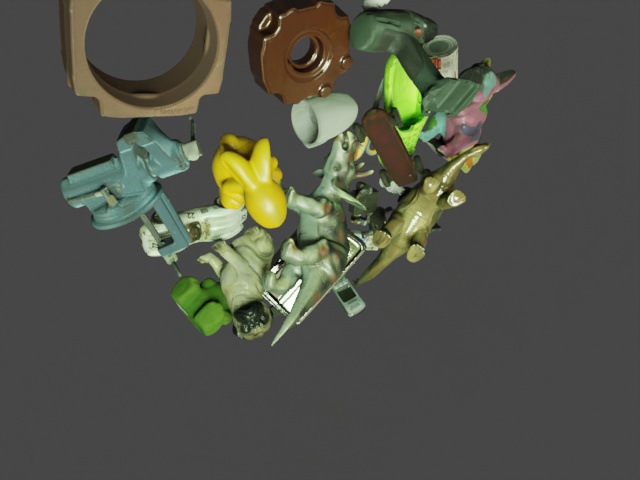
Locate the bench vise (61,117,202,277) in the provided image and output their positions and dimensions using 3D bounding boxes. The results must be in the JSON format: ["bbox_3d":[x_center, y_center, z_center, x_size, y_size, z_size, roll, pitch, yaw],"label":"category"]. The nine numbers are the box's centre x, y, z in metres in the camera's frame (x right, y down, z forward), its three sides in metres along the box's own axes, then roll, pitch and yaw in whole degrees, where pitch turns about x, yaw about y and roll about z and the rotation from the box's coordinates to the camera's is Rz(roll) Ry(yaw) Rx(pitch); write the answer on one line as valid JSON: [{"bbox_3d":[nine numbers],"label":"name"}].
[{"bbox_3d":[-0.265,-0.064,0.842,0.224,0.129,0.240,-25,124,-4],"label":"bench vise"}]

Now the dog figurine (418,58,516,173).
[{"bbox_3d":[0.321,-0.268,1.137,0.191,0.109,0.219,21,112,-48],"label":"dog figurine"}]

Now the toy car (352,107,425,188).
[{"bbox_3d":[0.134,-0.174,1.022,0.089,0.053,0.202,-24,140,16],"label":"toy car"}]

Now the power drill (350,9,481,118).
[{"bbox_3d":[0.170,-0.299,0.877,0.232,0.207,0.086,-11,157,-42],"label":"power drill"}]

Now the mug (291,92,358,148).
[{"bbox_3d":[0.013,-0.213,0.965,0.107,0.081,0.109,-25,148,-28],"label":"mug"}]

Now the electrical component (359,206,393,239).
[{"bbox_3d":[0.135,-0.043,1.268,0.094,0.021,0.063,-25,113,-20],"label":"electrical component"}]

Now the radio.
[{"bbox_3d":[-0.025,0.052,1.146,0.131,0.073,0.229,42,89,-14],"label":"radio"}]

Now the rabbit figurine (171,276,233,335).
[{"bbox_3d":[-0.194,0.118,1.120,0.170,0.121,0.159,-43,149,-19],"label":"rabbit figurine"}]

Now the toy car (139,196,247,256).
[{"bbox_3d":[-0.227,-0.025,0.983,0.202,0.056,0.073,-16,138,-26],"label":"toy car"}]

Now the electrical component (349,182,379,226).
[{"bbox_3d":[0.096,-0.078,1.192,0.078,0.045,0.102,-2,120,-30],"label":"electrical component"}]

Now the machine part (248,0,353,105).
[{"bbox_3d":[-0.029,-0.301,0.854,0.179,0.056,0.179,-21,139,-20],"label":"machine part"}]

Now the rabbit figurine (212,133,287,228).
[{"bbox_3d":[-0.106,-0.100,0.908,0.122,0.173,0.162,-21,145,-15],"label":"rabbit figurine"}]

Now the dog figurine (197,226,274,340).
[{"bbox_3d":[-0.124,0.082,1.045,0.172,0.190,0.121,-28,177,-29],"label":"dog figurine"}]

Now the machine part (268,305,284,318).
[{"bbox_3d":[-0.098,0.165,1.307,0.139,0.039,0.084,-17,144,-28],"label":"machine part"}]

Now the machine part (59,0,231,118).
[{"bbox_3d":[-0.228,-0.268,0.702,0.201,0.087,0.200,-12,137,-32],"label":"machine part"}]

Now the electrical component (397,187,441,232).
[{"bbox_3d":[0.246,-0.074,1.267,0.075,0.119,0.047,-4,132,-34],"label":"electrical component"}]

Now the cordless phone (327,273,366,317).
[{"bbox_3d":[0.008,0.119,1.223,0.147,0.184,0.088,-28,147,-14],"label":"cordless phone"}]

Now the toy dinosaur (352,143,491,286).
[{"bbox_3d":[0.192,-0.033,1.143,0.471,0.105,0.198,-50,180,29],"label":"toy dinosaur"}]

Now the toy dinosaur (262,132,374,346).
[{"bbox_3d":[0.000,0.002,1.019,0.192,0.131,0.404,11,79,-25],"label":"toy dinosaur"}]
